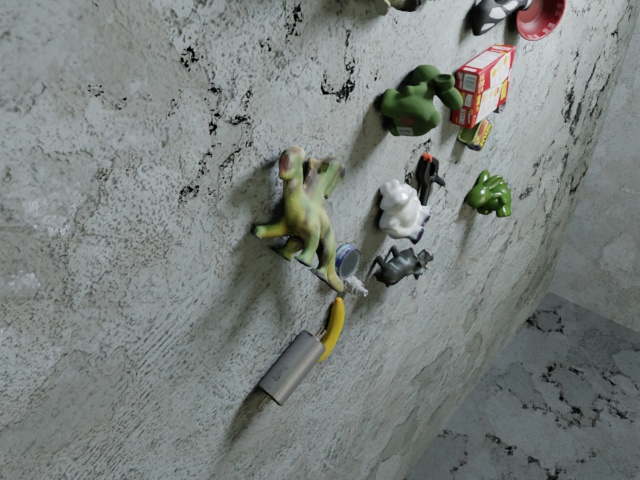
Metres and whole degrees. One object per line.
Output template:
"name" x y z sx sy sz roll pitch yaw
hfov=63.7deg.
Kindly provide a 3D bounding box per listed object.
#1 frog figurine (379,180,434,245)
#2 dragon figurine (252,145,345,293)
"frog figurine" 0.198 -0.080 1.322 0.158 0.124 0.137 38 90 -20
"dragon figurine" 0.003 -0.053 1.053 0.245 0.123 0.404 -65 149 -11
